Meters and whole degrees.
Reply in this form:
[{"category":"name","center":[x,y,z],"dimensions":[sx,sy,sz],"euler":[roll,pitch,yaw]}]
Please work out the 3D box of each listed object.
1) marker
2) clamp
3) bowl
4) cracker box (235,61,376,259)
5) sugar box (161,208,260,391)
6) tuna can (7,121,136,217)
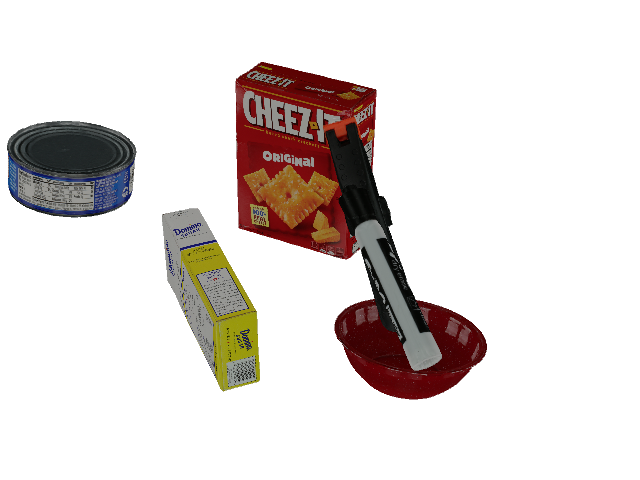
[{"category":"marker","center":[0.039,0.019,0.628],"dimensions":[0.020,0.121,0.020],"euler":[-19,-24,-9]},{"category":"clamp","center":[0.041,-0.011,0.859],"dimensions":[0.039,0.171,0.120],"euler":[-21,21,2]},{"category":"bowl","center":[0.092,0.121,1.133],"dimensions":[0.162,0.055,0.162],"euler":[5,24,-3]},{"category":"cracker box","center":[-0.021,-0.096,1.324],"dimensions":[0.164,0.214,0.072],"euler":[17,36,23]},{"category":"sugar box","center":[-0.108,0.054,1.041],"dimensions":[0.048,0.093,0.176],"euler":[-12,40,-17]},{"category":"tuna can","center":[-0.170,-0.049,0.731],"dimensions":[0.086,0.034,0.086],"euler":[7,29,-4]}]
